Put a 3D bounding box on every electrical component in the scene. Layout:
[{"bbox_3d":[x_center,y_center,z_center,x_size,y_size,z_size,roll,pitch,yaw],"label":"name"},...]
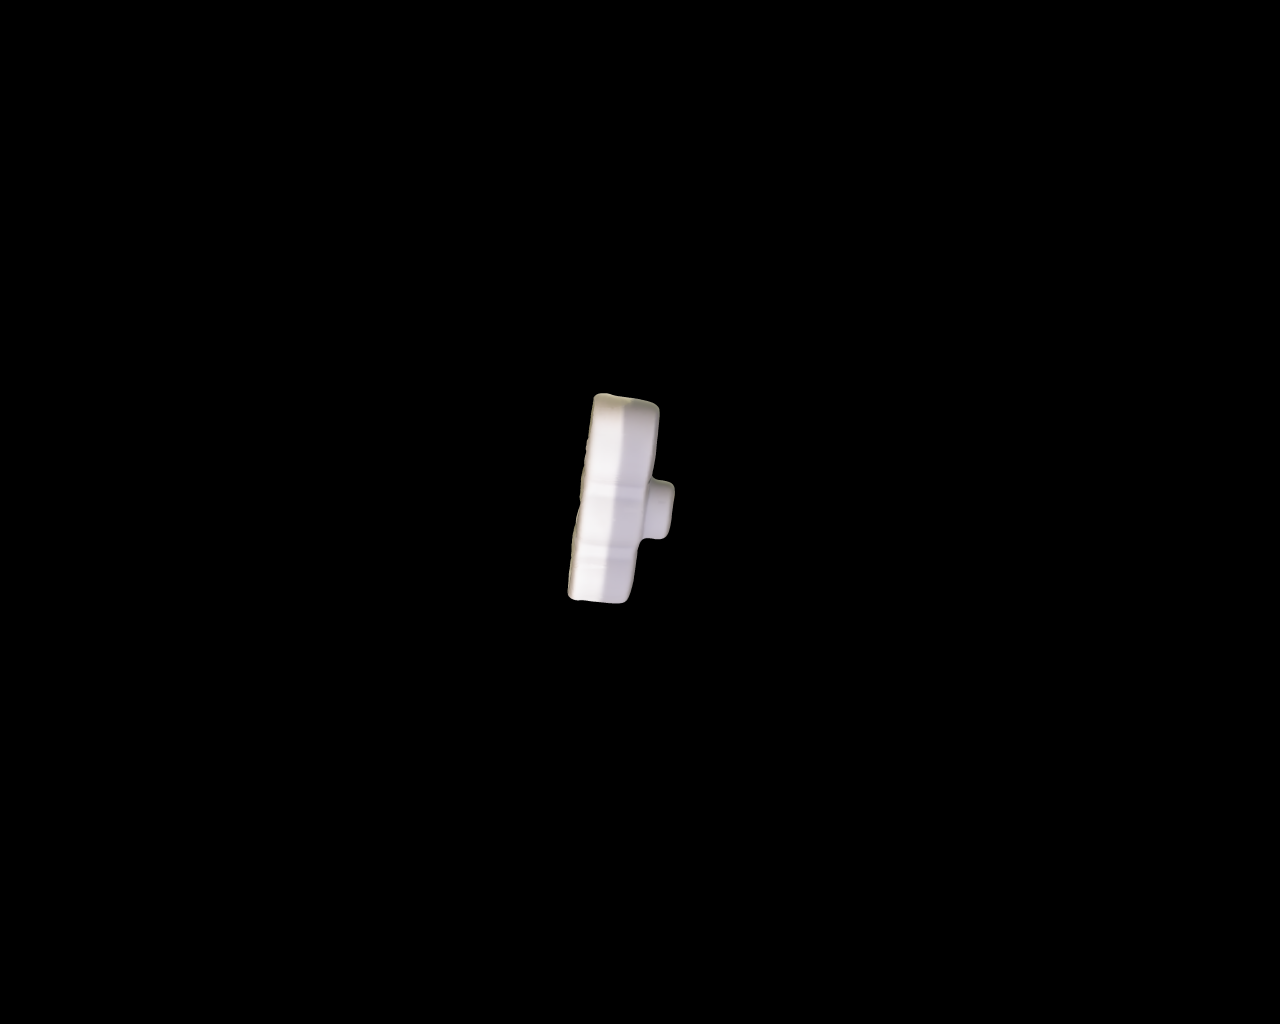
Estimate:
[{"bbox_3d":[0.001,-0.003,0.650,0.074,0.138,0.052,7,32,-5],"label":"electrical component"}]
